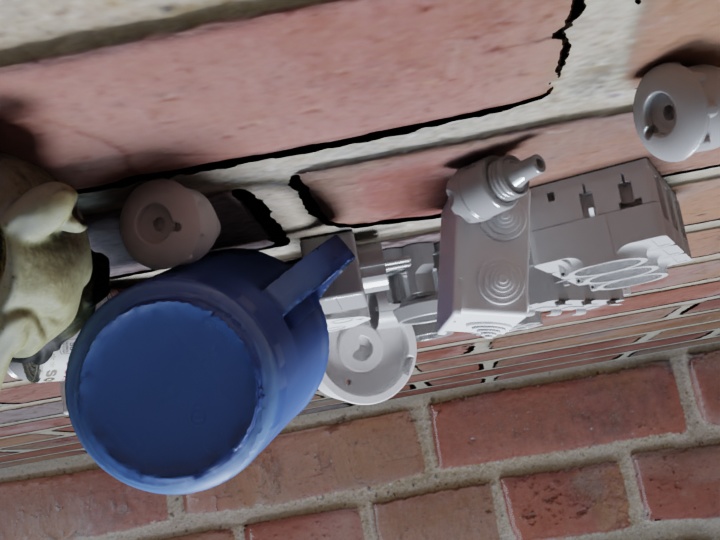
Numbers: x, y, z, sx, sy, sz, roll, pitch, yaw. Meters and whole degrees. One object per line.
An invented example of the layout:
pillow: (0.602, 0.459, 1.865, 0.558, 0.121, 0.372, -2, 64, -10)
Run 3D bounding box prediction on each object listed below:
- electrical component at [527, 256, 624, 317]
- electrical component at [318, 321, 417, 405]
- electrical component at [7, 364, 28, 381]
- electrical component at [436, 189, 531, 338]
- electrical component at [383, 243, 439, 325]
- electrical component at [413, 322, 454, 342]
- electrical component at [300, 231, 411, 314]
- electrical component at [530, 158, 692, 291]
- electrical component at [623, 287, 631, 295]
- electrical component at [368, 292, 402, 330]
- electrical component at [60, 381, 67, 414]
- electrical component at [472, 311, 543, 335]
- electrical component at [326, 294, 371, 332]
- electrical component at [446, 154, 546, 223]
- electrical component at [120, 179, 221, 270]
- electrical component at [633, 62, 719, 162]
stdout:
electrical component: (0.178, 0.004, 0.933, 0.079, 0.063, 0.121, -19, 166, 42)
electrical component: (-0.006, 0.077, 1.046, 0.108, 0.108, 0.060, -6, 175, -21)
electrical component: (-0.291, 0.076, 0.938, 0.062, 0.043, 0.043, -15, 168, 30)
electrical component: (0.080, -0.005, 0.703, 0.048, 0.099, 0.099, 4, 169, -2)
electrical component: (0.052, 0.012, 0.875, 0.078, 0.057, 0.058, -3, 168, -32)
electrical component: (0.064, 0.046, 1.092, 0.055, 0.047, 0.055, -9, 169, -2)
electrical component: (0.000, 0.000, 0.791, 0.077, 0.047, 0.065, -10, 169, 2)
electrical component: (0.183, -0.026, 0.780, 0.089, 0.061, 0.150, -14, 169, 22)
electrical component: (0.222, 0.010, 1.065, 0.081, 0.042, 0.064, -5, 170, -19)
electrical component: (0.050, 0.029, 1.001, 0.081, 0.043, 0.043, -7, 169, -15)
electrical component: (-0.204, 0.070, 0.879, 0.076, 0.083, 0.047, -15, 168, 26)
electrical component: (0.139, 0.030, 1.049, 0.078, 0.057, 0.058, -2, 167, -36)
electrical component: (-0.032, 0.021, 0.865, 0.080, 0.051, 0.080, -9, 169, -2)
electrical component: (0.082, -0.051, 0.628, 0.035, 0.035, 0.061, 0, 163, -43)
electrical component: (-0.097, -0.024, 0.587, 0.048, 0.048, 0.062, -13, 176, 18)
electrical component: (0.171, -0.080, 0.533, 0.062, 0.048, 0.048, -12, 172, -28)
